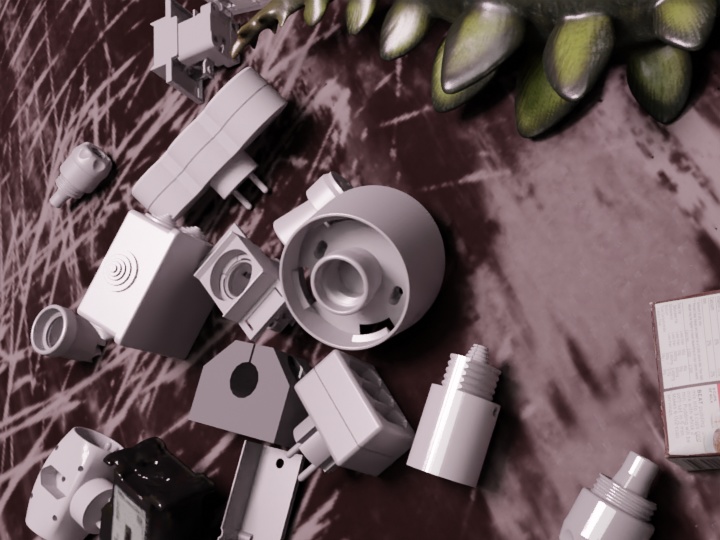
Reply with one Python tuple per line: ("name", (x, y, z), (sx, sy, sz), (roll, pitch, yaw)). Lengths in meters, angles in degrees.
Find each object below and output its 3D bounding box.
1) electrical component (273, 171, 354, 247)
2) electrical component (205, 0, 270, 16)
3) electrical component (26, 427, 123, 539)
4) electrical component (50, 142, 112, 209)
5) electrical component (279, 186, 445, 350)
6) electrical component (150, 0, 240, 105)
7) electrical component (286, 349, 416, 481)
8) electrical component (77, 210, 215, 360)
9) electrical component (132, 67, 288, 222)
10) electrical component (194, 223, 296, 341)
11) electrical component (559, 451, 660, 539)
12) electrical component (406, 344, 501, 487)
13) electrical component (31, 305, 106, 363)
("electrical component", (-0.025, -0.035, 0.744), (0.055, 0.045, 0.045), (-43, 55, 13))
("electrical component", (-0.084, -0.292, 0.866), (0.089, 0.062, 0.150), (-3, 72, 34))
("electrical component", (-0.199, 0.167, 0.789), (0.079, 0.043, 0.077), (27, 90, 38))
("electrical component", (-0.241, -0.077, 0.913), (0.061, 0.035, 0.035), (-45, 54, 16))
("electrical component", (0.000, 0.000, 0.693), (0.099, 0.064, 0.099), (7, 109, 22))
("electrical component", (-0.132, -0.182, 0.872), (0.064, 0.042, 0.081), (-16, 65, 25))
("electrical component", (-0.016, 0.103, 0.686), (0.077, 0.047, 0.065), (-43, 54, 13))
("electrical component", (-0.146, 0.011, 0.777), (0.048, 0.100, 0.099), (28, 90, 25))
("electrical component", (-0.102, -0.078, 0.807), (0.073, 0.052, 0.138), (45, 112, -4))
("electrical component", (-0.073, 0.011, 0.747), (0.042, 0.064, 0.081), (-47, 54, 10))
("electrical component", (0.138, 0.128, 0.575), (0.043, 0.043, 0.062), (28, 89, 38))
("electrical component", (0.061, 0.084, 0.643), (0.043, 0.043, 0.081), (13, 81, 37))
("electrical component", (-0.229, 0.052, 0.850), (0.040, 0.046, 0.040), (-12, 67, 31))
